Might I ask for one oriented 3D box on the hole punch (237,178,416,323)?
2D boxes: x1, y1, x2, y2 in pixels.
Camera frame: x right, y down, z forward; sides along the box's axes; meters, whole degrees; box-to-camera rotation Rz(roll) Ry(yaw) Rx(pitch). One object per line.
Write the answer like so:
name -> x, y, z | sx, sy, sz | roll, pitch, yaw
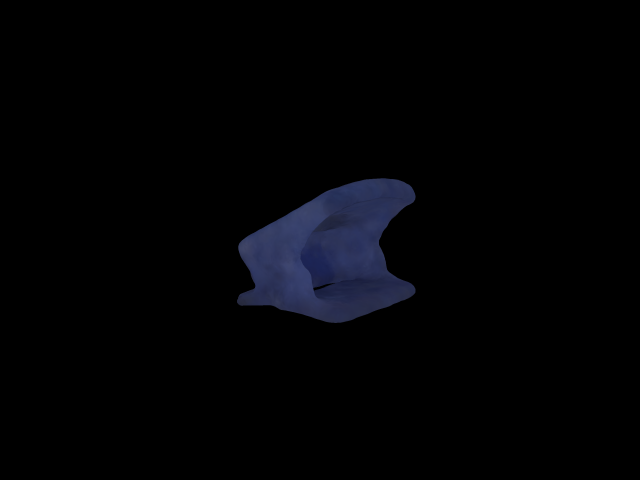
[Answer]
hole punch -> 0.004, 0.001, 0.400 | 0.100, 0.091, 0.109 | 8, 13, 39
